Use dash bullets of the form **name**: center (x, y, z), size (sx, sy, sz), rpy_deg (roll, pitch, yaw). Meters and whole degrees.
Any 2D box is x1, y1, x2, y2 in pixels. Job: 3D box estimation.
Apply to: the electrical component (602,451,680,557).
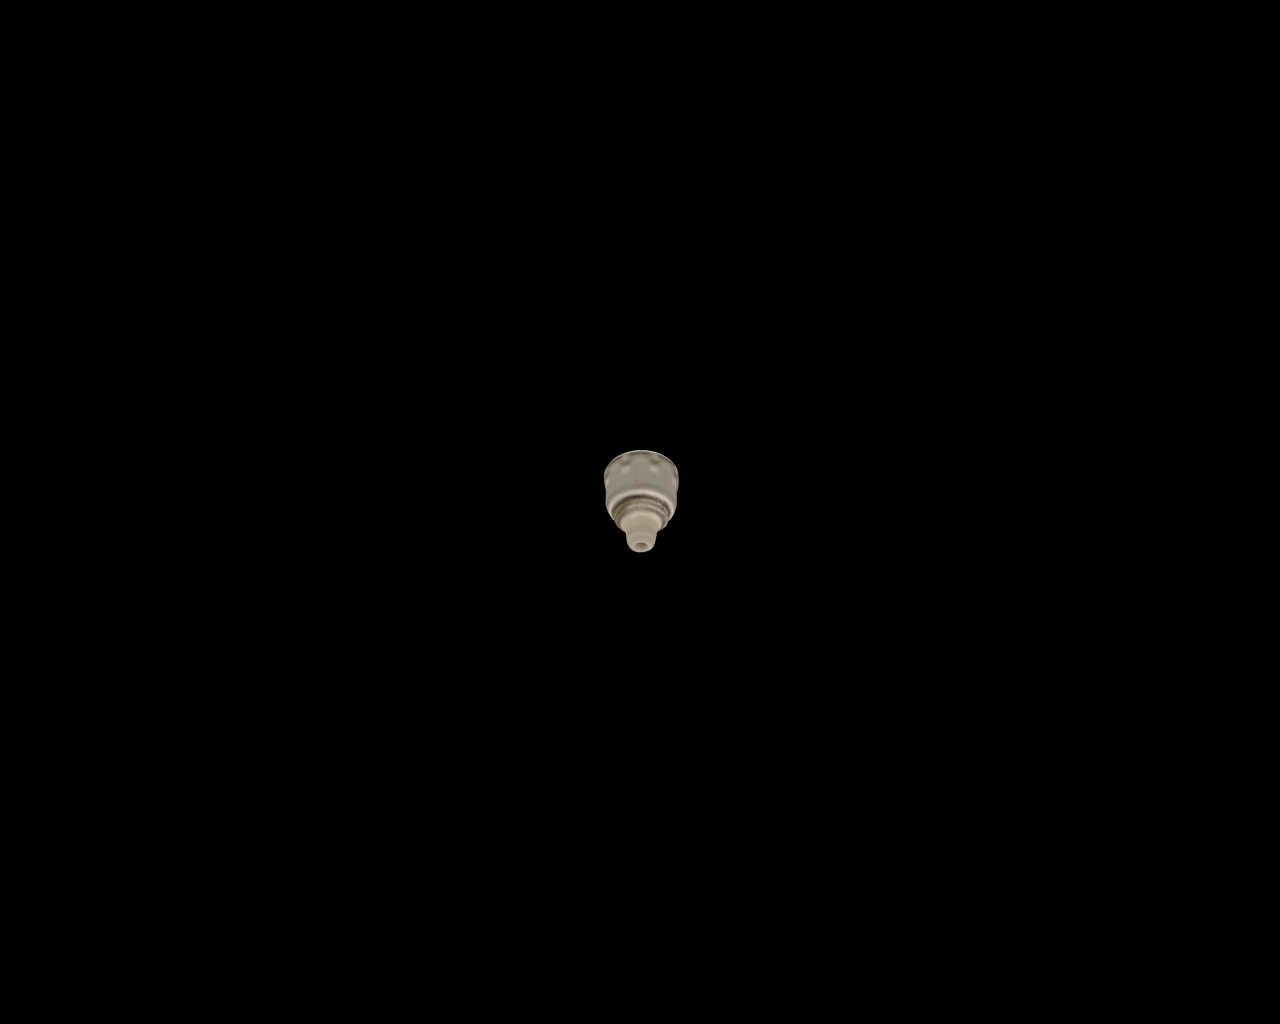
- **electrical component**: center (0.001, -0.003, 0.650), size (0.048, 0.062, 0.048), rpy_deg (0, -38, 0)
